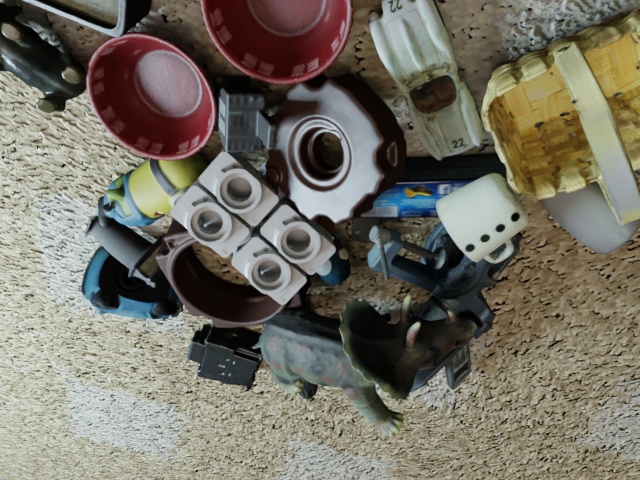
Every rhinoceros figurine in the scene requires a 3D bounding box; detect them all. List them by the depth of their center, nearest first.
[{"bbox_3d":[-0.359,-0.233,0.623,0.073,0.112,0.190,-41,126,17],"label":"rhinoceros figurine"}]

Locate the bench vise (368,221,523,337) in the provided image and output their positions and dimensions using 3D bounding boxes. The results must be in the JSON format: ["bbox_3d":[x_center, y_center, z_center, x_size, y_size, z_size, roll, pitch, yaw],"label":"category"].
[{"bbox_3d":[0.152,0.045,0.730,0.240,0.129,0.223,20,125,-29],"label":"bench vise"}]

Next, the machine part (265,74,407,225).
[{"bbox_3d":[0.012,-0.106,0.639,0.180,0.056,0.179,13,114,30],"label":"machine part"}]

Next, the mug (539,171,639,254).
[{"bbox_3d":[0.332,-0.050,0.656,0.107,0.081,0.109,30,134,-3],"label":"mug"}]

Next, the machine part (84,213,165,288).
[{"bbox_3d":[-0.294,0.007,0.834,0.139,0.084,0.039,35,153,-7],"label":"machine part"}]

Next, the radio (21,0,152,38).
[{"bbox_3d":[-0.291,-0.320,0.554,0.230,0.073,0.131,20,130,-7],"label":"radio"}]

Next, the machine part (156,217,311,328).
[{"bbox_3d":[-0.127,0.039,0.815,0.202,0.087,0.200,-6,128,18],"label":"machine part"}]

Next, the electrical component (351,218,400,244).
[{"bbox_3d":[0.067,-0.023,0.766,0.094,0.021,0.063,5,131,6],"label":"electrical component"}]

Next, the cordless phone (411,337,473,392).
[{"bbox_3d":[0.187,0.209,0.871,0.089,0.146,0.184,36,158,42],"label":"cordless phone"}]

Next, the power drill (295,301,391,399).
[{"bbox_3d":[0.032,0.192,0.924,0.207,0.086,0.231,-3,126,23],"label":"power drill"}]

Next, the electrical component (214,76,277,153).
[{"bbox_3d":[-0.090,-0.140,0.630,0.048,0.119,0.074,-6,128,-20],"label":"electrical component"}]

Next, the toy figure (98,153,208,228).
[{"bbox_3d":[-0.236,-0.070,0.748,0.180,0.082,0.089,-14,121,25],"label":"toy figure"}]

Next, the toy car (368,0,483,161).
[{"bbox_3d":[0.122,-0.180,0.601,0.074,0.056,0.201,-19,124,24],"label":"toy car"}]

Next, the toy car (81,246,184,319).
[{"bbox_3d":[-0.301,0.078,0.881,0.161,0.109,0.103,17,154,-18],"label":"toy car"}]

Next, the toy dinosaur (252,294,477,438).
[{"bbox_3d":[0.000,0.146,0.731,0.405,0.131,0.192,1,134,37],"label":"toy dinosaur"}]

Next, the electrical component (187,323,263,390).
[{"bbox_3d":[-0.172,0.209,0.983,0.134,0.058,0.114,17,128,-4],"label":"electrical component"}]

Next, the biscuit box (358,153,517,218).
[{"bbox_3d":[0.143,-0.068,0.688,0.203,0.063,0.059,0,130,12],"label":"biscuit box"}]

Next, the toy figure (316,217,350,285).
[{"bbox_3d":[0.000,-0.003,0.773,0.064,0.058,0.154,-20,123,11],"label":"toy figure"}]
